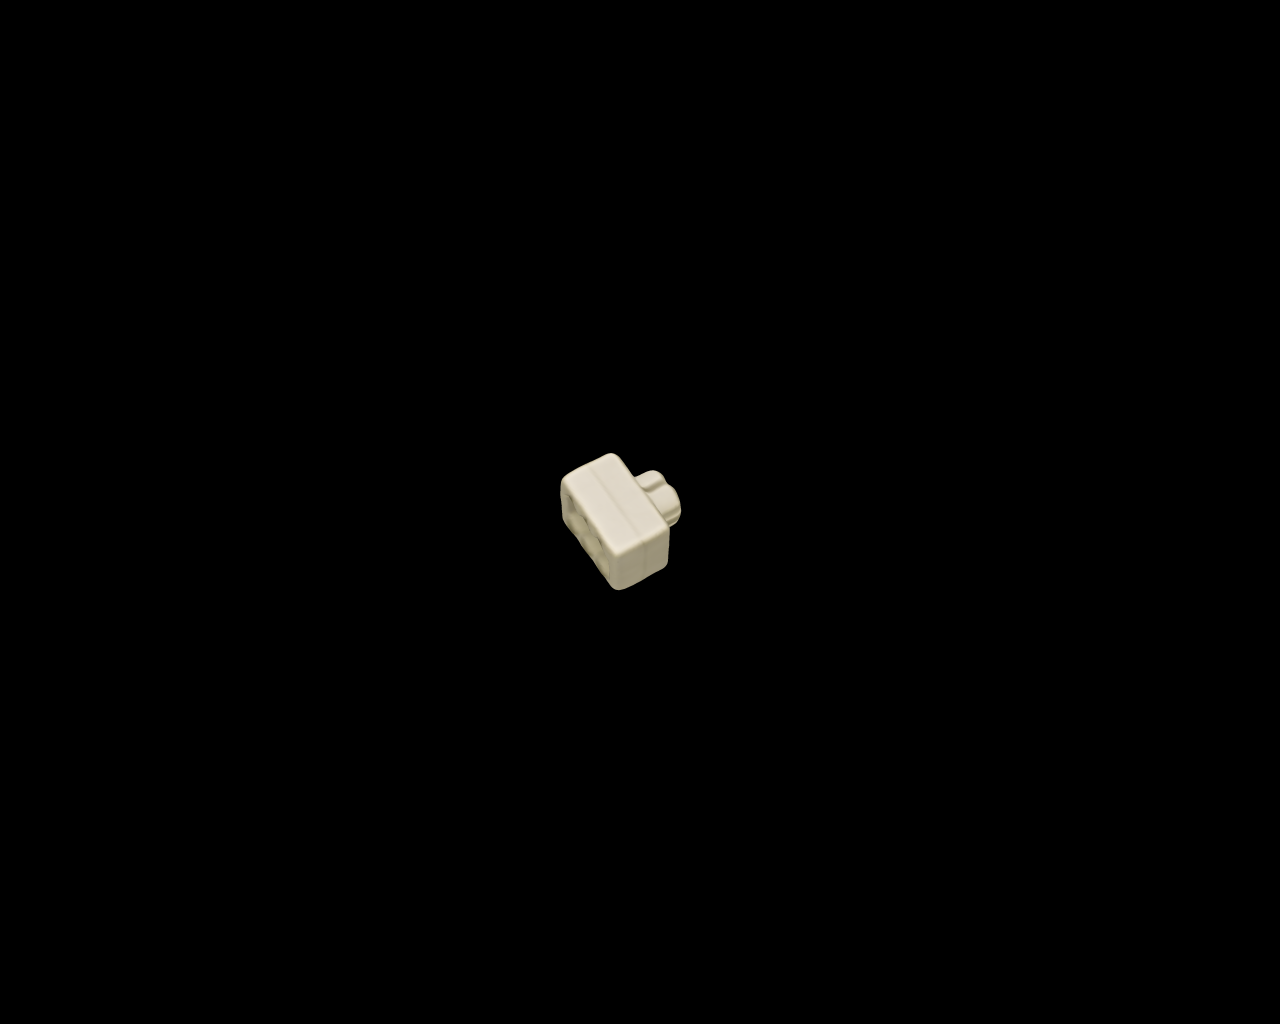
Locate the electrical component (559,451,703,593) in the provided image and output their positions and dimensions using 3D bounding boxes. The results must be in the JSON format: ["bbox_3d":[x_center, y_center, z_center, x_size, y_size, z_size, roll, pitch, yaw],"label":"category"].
[{"bbox_3d":[0.001,-0.003,0.650,0.077,0.066,0.047,-28,-28,-16],"label":"electrical component"}]
